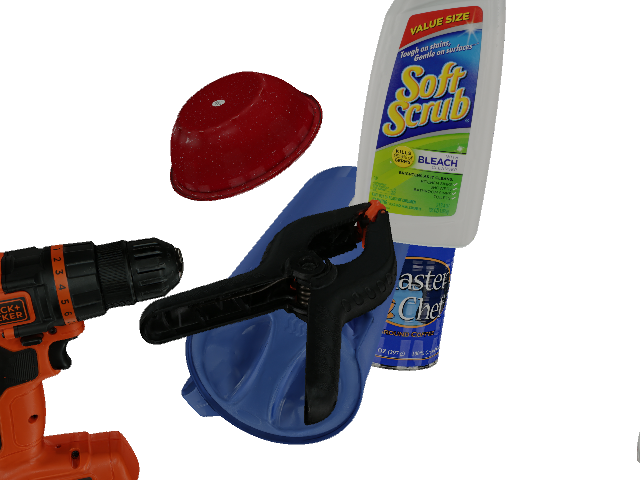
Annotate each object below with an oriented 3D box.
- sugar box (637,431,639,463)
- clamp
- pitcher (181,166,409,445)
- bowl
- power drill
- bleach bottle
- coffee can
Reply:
[{"bbox_3d":[0.301,0.150,0.718,0.048,0.093,0.176,-15,30,-37],"label":"sugar box"},{"bbox_3d":[-0.002,0.034,0.601,0.120,0.039,0.171,35,50,26],"label":"clamp"},{"bbox_3d":[-0.011,0.042,0.853,0.149,0.145,0.242,11,32,12],"label":"pitcher"},{"bbox_3d":[-0.082,-0.110,1.004,0.162,0.055,0.162,-19,36,15],"label":"bowl"},{"bbox_3d":[-0.175,0.090,0.725,0.184,0.188,0.057,-9,26,-7],"label":"power drill"},{"bbox_3d":[0.076,-0.122,0.751,0.102,0.251,0.068,8,26,11],"label":"bleach bottle"},{"bbox_3d":[0.074,0.042,1.035,0.103,0.140,0.103,7,13,-2],"label":"coffee can"}]
